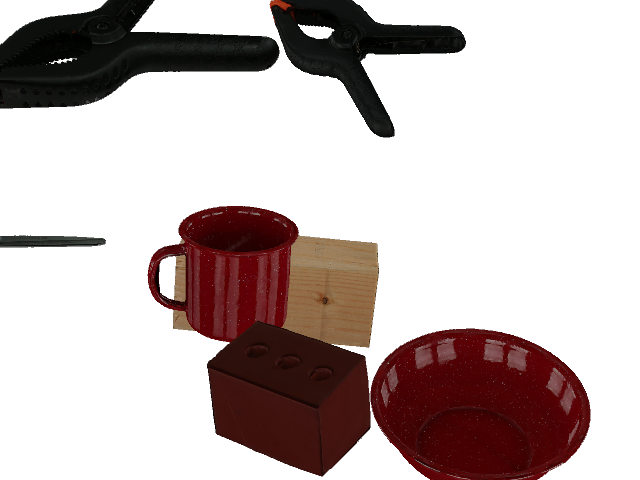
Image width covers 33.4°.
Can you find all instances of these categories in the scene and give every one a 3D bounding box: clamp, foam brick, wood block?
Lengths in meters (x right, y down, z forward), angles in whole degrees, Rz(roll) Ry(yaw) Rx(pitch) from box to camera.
[{"bbox_3d":[0.036,-0.170,0.916,0.172,0.120,0.039,40,-23,22],"label":"clamp"},{"bbox_3d":[-0.146,-0.138,0.771,0.209,0.036,0.165,-32,52,-31],"label":"clamp"},{"bbox_3d":[-0.018,0.089,0.609,0.078,0.051,0.052,15,33,29],"label":"foam brick"},{"bbox_3d":[-0.046,0.048,1.131,0.206,0.091,0.090,6,19,0],"label":"wood block"}]

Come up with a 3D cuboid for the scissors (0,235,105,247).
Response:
[{"bbox_3d":[-0.288,0.008,0.875,0.202,0.016,0.096,6,23,6],"label":"scissors"}]

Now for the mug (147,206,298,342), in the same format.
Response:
[{"bbox_3d":[-0.077,0.028,0.839,0.117,0.081,0.093,-4,25,-16],"label":"mug"}]

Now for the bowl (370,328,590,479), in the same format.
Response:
[{"bbox_3d":[0.117,0.137,0.803,0.162,0.055,0.162,0,36,0],"label":"bowl"}]
